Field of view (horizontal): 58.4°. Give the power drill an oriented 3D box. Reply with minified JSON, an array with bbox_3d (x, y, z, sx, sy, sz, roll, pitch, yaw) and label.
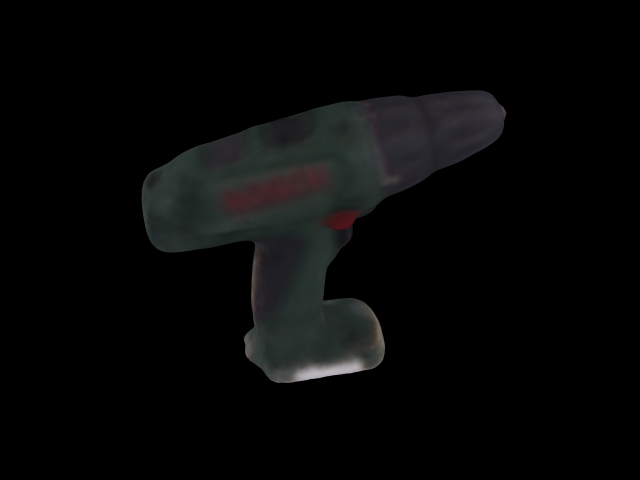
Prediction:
[{"bbox_3d":[0.004,0.001,0.400,0.230,0.208,0.075,-7,39,-9],"label":"power drill"}]
